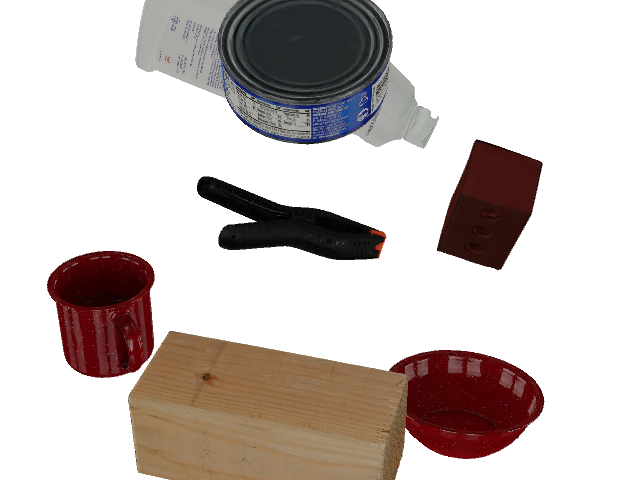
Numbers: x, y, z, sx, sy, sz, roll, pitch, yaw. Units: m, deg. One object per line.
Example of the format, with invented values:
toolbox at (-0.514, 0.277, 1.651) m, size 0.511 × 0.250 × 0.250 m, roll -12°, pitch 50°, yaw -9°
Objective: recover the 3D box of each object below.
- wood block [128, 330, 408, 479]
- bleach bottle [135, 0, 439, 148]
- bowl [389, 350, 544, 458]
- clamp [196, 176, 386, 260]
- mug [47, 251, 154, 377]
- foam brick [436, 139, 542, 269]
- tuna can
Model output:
wood block at (-0.039, 0.149, 0.867) m, size 0.206 × 0.090 × 0.090 m, roll 9°, pitch 36°, yaw 14°
bleach bottle at (-0.024, -0.137, 0.880) m, size 0.251 × 0.068 × 0.103 m, roll 26°, pitch -35°, yaw 1°
bowl at (0.144, 0.174, 1.089) m, size 0.162 × 0.055 × 0.162 m, roll 2°, pitch 24°, yaw -1°
clamp at (-0.028, -0.011, 1.136) m, size 0.209 × 0.036 × 0.164 m, roll 14°, pitch 20°, yaw -13°
mug at (-0.185, 0.073, 0.944) m, size 0.093 × 0.081 × 0.117 m, roll -20°, pitch 37°, yaw -29°
foam brick at (0.123, -0.025, 0.782) m, size 0.053 × 0.051 × 0.078 m, roll 18°, pitch -33°, yaw 3°
tuna can at (-0.007, -0.090, 0.533) m, size 0.086 × 0.086 × 0.034 m, roll 0°, pitch -35°, yaw 0°
